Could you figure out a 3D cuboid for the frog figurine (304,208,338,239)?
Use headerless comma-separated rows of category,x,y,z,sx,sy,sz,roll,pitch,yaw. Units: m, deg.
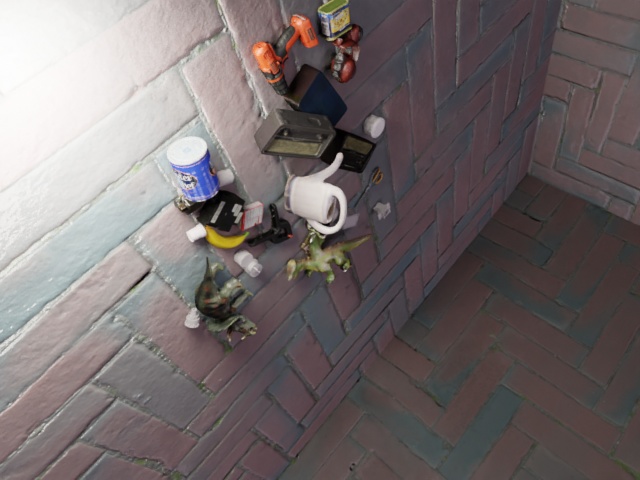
frog figurine,0.006,-0.098,1.956,0.163,0.122,0.134,-78,167,-54

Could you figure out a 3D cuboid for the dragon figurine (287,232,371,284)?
dragon figurine,0.028,0.035,2.073,0.414,0.124,0.237,-41,138,-15

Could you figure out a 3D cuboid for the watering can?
watering can,-0.012,-0.165,1.720,0.106,0.225,0.339,-55,154,-44
